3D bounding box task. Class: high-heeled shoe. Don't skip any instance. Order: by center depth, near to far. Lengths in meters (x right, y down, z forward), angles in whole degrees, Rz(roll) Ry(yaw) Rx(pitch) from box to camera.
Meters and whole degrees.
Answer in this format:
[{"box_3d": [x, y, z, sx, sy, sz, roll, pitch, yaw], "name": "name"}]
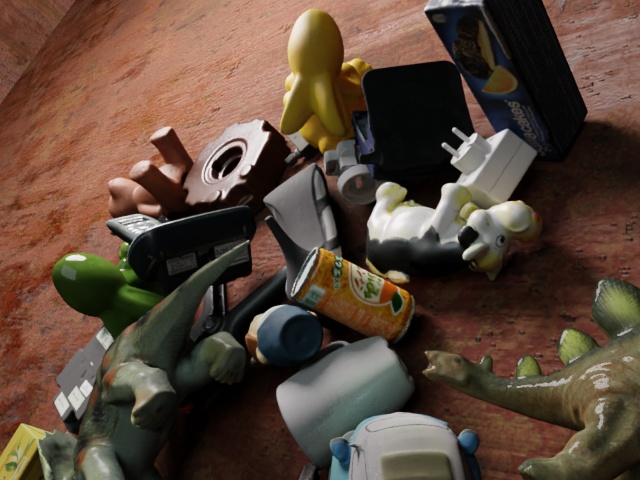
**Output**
[{"box_3d": [-0.001, -0.002, 0.635, 0.086, 0.145, 0.249, -30, 15, 20], "name": "high-heeled shoe"}]

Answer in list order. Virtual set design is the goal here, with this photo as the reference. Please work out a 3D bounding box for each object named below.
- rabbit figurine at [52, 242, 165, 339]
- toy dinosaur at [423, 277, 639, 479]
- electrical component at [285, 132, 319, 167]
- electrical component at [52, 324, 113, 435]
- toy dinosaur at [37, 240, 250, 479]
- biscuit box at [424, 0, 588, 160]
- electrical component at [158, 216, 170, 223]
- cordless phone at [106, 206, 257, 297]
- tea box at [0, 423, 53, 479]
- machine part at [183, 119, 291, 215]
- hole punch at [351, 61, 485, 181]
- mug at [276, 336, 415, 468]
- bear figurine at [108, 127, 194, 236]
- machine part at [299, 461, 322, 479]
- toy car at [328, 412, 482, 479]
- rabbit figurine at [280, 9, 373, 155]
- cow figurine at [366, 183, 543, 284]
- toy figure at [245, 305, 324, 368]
[{"box_3d": [-0.250, 0.075, 0.666, 0.159, 0.170, 0.121, 42, 95, 25], "name": "rabbit figurine"}, {"box_3d": [0.275, 0.086, 0.278, 0.472, 0.105, 0.198, 2, 57, 37], "name": "toy dinosaur"}, {"box_3d": [-0.019, -0.147, 0.775, 0.094, 0.021, 0.063, -44, 40, 5], "name": "electrical component"}, {"box_3d": [-0.291, 0.187, 0.714, 0.115, 0.058, 0.134, 25, 76, 50], "name": "electrical component"}, {"box_3d": [-0.193, 0.170, 0.556, 0.192, 0.131, 0.404, 21, 83, 41], "name": "toy dinosaur"}, {"box_3d": [0.172, -0.152, 0.477, 0.059, 0.202, 0.063, 19, 74, 48], "name": "biscuit box"}, {"box_3d": [-0.240, 0.004, 0.826, 0.119, 0.047, 0.075, 24, 75, 46], "name": "electrical component"}, {"box_3d": [-0.177, -0.007, 0.669, 0.146, 0.088, 0.184, -17, 25, -34], "name": "cordless phone"}, {"box_3d": [-0.345, 0.316, 0.626, 0.068, 0.098, 0.169, 6, 61, 43], "name": "tea box"}, {"box_3d": [-0.129, -0.105, 0.812, 0.179, 0.056, 0.179, -24, 44, 25], "name": "machine part"}, {"box_3d": [0.098, -0.119, 0.588, 0.142, 0.092, 0.115, -7, 78, -10], "name": "hole punch"}, {"box_3d": [0.026, 0.131, 0.482, 0.107, 0.080, 0.110, -33, 23, 5], "name": "mug"}, {"box_3d": [-0.295, -0.088, 0.889, 0.196, 0.131, 0.120, -7, 47, 30], "name": "bear figurine"}, {"box_3d": [-0.043, 0.251, 0.447, 0.139, 0.039, 0.084, -56, 0, 2], "name": "machine part"}, {"box_3d": [0.057, 0.173, 0.348, 0.109, 0.102, 0.162, -4, 37, 3], "name": "toy car"}, {"box_3d": [-0.004, -0.194, 0.670, 0.122, 0.173, 0.162, 7, 59, 12], "name": "rabbit figurine"}, {"box_3d": [0.117, 0.001, 0.506, 0.168, 0.068, 0.098, 8, 70, 48], "name": "cow figurine"}, {"box_3d": [-0.040, 0.095, 0.533, 0.154, 0.064, 0.057, 154, 109, -68], "name": "toy figure"}]
